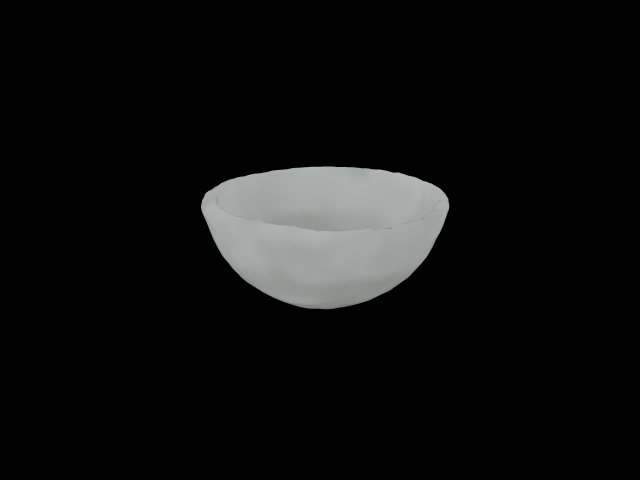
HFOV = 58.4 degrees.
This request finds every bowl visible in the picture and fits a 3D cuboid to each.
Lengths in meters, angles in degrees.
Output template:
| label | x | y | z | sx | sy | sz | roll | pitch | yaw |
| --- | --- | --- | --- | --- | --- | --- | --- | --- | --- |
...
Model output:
| label | x | y | z | sx | sy | sz | roll | pitch | yaw |
| --- | --- | --- | --- | --- | --- | --- | --- | --- | --- |
| bowl | 0.004 | 0.001 | 0.400 | 0.167 | 0.075 | 0.167 | 0 | 20 | 0 |
